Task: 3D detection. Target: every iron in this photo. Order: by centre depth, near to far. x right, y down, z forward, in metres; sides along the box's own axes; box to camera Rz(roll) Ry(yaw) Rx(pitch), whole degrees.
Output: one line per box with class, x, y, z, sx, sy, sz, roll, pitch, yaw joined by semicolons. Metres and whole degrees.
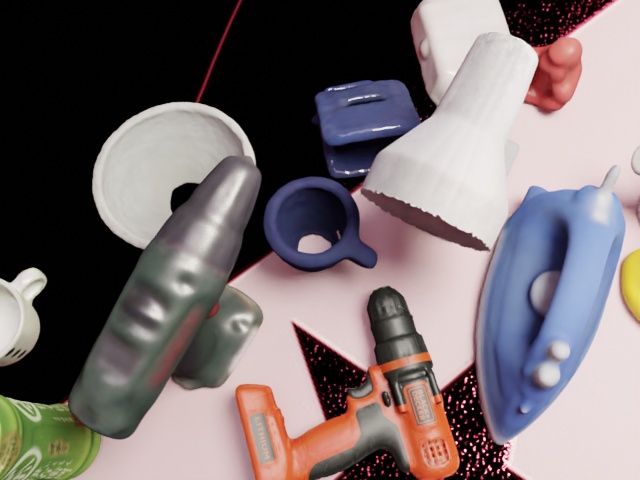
iron;0.214;0.059;0.520;0.118;0.141;0.258;19;72;9

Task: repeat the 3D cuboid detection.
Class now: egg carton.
egg carton;0.164;-0.217;0.657;0.107;0.069;0.150;-11;70;-2

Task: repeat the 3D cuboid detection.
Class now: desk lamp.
desk lamp;0.126;-0.074;0.531;0.117;0.213;0.203;26;73;11

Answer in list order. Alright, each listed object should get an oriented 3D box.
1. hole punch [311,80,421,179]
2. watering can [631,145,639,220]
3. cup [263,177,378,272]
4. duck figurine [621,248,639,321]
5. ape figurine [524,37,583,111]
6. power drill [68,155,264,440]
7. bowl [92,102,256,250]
hole punch;0.047;-0.131;0.619;0.108;0.091;0.101;-10;70;-1
watering can;0.380;-0.056;0.527;0.173;0.194;0.101;-12;70;-2
cup;0.005;0.002;0.571;0.117;0.095;0.092;31;74;12
duck figurine;0.347;0.045;0.550;0.077;0.086;0.104;-17;71;-4
ape figurine;0.258;-0.189;0.632;0.076;0.092;0.078;-17;71;-4
power drill;-0.110;0.059;0.495;0.075;0.208;0.230;27;74;11
bowl;-0.146;-0.057;0.608;0.167;0.075;0.167;-1;70;2
